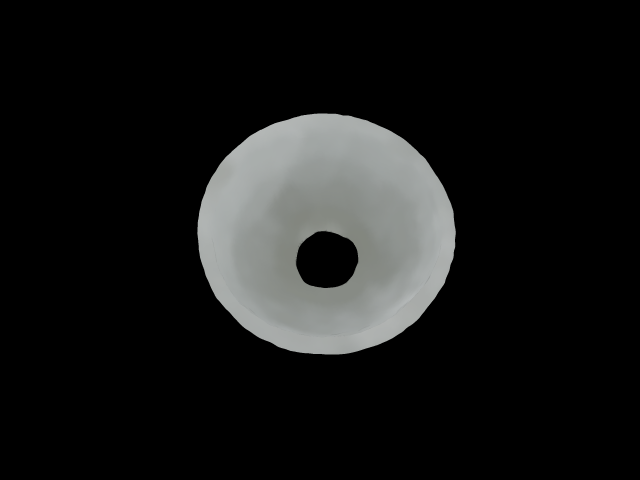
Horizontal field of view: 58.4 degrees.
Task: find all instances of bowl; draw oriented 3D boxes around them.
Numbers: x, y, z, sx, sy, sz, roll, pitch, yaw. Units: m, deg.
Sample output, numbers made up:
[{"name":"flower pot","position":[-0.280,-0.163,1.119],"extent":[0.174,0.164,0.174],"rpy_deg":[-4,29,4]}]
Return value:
[{"name":"bowl","position":[0.004,0.001,0.400],"extent":[0.167,0.075,0.167],"rpy_deg":[0,70,0]}]
